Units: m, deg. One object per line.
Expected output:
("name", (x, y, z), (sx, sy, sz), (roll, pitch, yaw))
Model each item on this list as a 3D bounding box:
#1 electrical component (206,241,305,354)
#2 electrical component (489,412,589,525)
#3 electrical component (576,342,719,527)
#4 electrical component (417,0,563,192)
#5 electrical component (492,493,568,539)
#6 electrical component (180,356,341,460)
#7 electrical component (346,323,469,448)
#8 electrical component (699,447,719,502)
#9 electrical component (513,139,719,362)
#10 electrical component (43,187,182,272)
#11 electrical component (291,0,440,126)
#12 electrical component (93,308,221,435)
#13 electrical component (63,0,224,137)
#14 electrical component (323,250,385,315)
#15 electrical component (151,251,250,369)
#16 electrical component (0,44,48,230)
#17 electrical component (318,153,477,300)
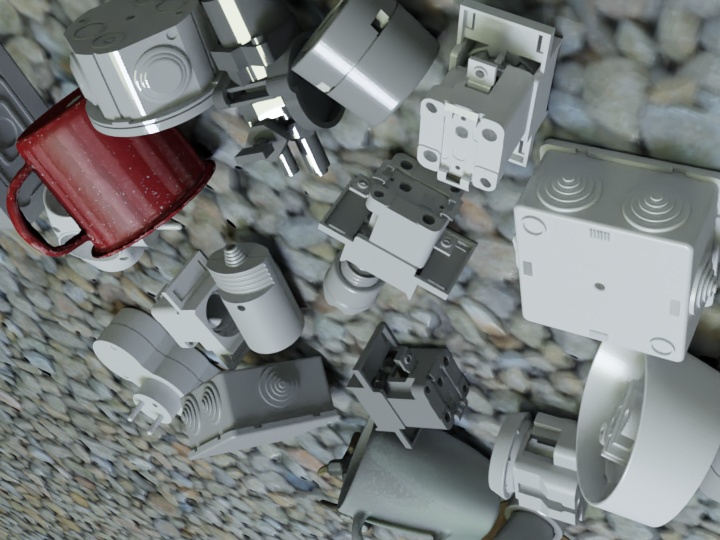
("electrical component", (-0.070, 0.013, 0.713), (0.043, 0.043, 0.081), (9, 140, 32))
("electrical component", (0.118, 0.123, 0.686), (0.057, 0.058, 0.078), (13, 142, 23))
("electrical component", (0.150, 0.083, 0.572), (0.064, 0.099, 0.099), (26, 147, 1))
("electrical component", (0.056, -0.073, 0.477), (0.042, 0.063, 0.081), (23, 146, 17))
("electrical component", (0.121, 0.185, 0.763), (0.045, 0.055, 0.045), (22, 146, 16))
("electrical component", (-0.076, 0.100, 0.787), (0.100, 0.100, 0.048), (-34, 67, 55))
("electrical component", (0.034, 0.078, 0.711), (0.064, 0.042, 0.081), (-1, 135, 39))
("electrical component", (0.233, 0.102, 0.562), (0.095, 0.053, 0.059), (26, 147, 12))
("electrical component", (0.123, -0.008, 0.518), (0.100, 0.048, 0.099), (15, 143, 25))
("electrical component", (-0.160, -0.034, 0.723), (0.079, 0.044, 0.077), (1, 153, 11))
("electrical component", (0.004, -0.100, 0.496), (0.047, 0.055, 0.055), (37, 147, -13))
("electrical component", (-0.159, 0.099, 0.872), (0.138, 0.073, 0.052), (36, 147, -5))
("electrical component", (-0.110, -0.109, 0.557), (0.080, 0.080, 0.051), (10, 135, 32))
("electrical component", (0.000, 0.000, 0.646), (0.035, 0.035, 0.061), (32, 145, 2))
("electrical component", (-0.112, 0.030, 0.773), (0.064, 0.042, 0.081), (-4, 131, 45))
("electrical component", (-0.249, -0.087, 0.704), (0.057, 0.078, 0.113), (-1, 134, 36))
("electrical component", (0.024, -0.025, 0.586), (0.081, 0.042, 0.063), (29, 145, 5))
